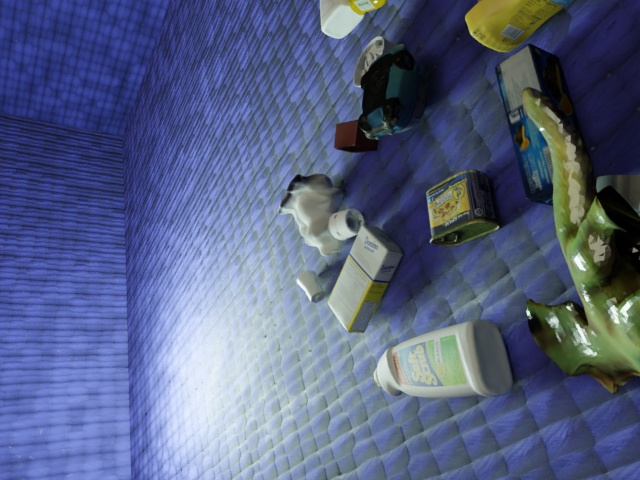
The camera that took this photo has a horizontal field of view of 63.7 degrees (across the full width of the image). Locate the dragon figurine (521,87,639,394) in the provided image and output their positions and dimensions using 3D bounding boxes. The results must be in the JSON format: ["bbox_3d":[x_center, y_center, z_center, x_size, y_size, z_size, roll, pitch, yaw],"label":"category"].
[{"bbox_3d":[0.283,0.058,0.537,0.237,0.122,0.418,110,144,-51],"label":"dragon figurine"}]

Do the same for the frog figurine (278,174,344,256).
[{"bbox_3d":[0.003,-0.054,1.064,0.160,0.124,0.135,44,118,11],"label":"frog figurine"}]
